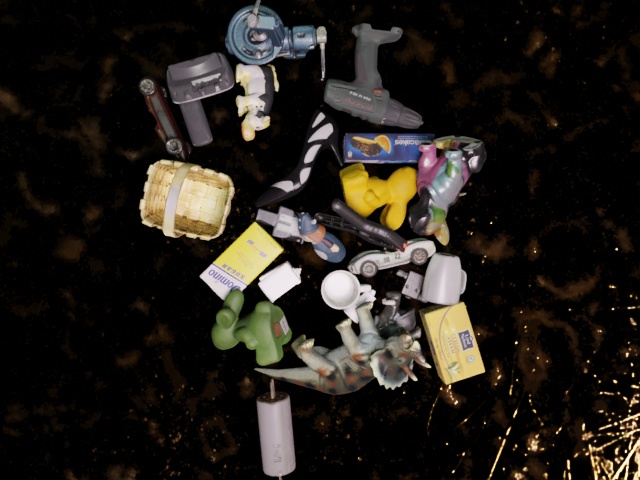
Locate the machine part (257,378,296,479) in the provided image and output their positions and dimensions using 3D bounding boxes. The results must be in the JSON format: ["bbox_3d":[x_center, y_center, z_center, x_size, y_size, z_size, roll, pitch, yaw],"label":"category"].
[{"bbox_3d":[-0.099,0.436,1.217,0.079,0.079,0.243,-4,92,-2],"label":"machine part"}]

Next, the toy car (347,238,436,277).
[{"bbox_3d":[0.160,0.038,1.213,0.202,0.073,0.056,-13,97,-2],"label":"toy car"}]

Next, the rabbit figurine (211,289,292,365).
[{"bbox_3d":[-0.171,0.198,1.179,0.170,0.121,0.158,-11,120,19],"label":"rabbit figurine"}]

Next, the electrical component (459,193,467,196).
[{"bbox_3d":[0.298,-0.141,1.229,0.078,0.045,0.102,7,89,25],"label":"electrical component"}]

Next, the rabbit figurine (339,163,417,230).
[{"bbox_3d":[0.139,-0.101,1.185,0.173,0.122,0.162,-17,98,-2],"label":"rabbit figurine"}]

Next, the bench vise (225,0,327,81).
[{"bbox_3d":[-0.096,-0.420,1.104,0.224,0.240,0.128,9,97,2],"label":"bench vise"}]

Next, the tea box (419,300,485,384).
[{"bbox_3d":[0.300,0.229,1.229,0.098,0.068,0.169,-19,92,-1],"label":"tea box"}]

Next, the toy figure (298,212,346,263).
[{"bbox_3d":[-0.001,-0.004,1.181,0.154,0.064,0.058,41,51,-38],"label":"toy figure"}]

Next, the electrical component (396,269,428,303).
[{"bbox_3d":[0.215,0.105,1.244,0.094,0.021,0.063,24,92,-4],"label":"electrical component"}]

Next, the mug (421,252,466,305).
[{"bbox_3d":[0.285,0.084,1.197,0.109,0.081,0.107,1,100,-24],"label":"mug"}]

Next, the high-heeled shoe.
[{"bbox_3d":[-0.060,-0.183,1.198,0.249,0.086,0.145,-28,87,-3],"label":"high-heeled shoe"}]

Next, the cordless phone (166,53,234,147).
[{"bbox_3d":[-0.251,-0.309,1.193,0.147,0.089,0.184,-17,104,-2],"label":"cordless phone"}]

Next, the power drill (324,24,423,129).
[{"bbox_3d":[0.132,-0.364,1.201,0.232,0.086,0.207,9,99,0],"label":"power drill"}]

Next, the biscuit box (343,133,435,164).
[{"bbox_3d":[0.154,-0.206,1.210,0.203,0.059,0.062,0,92,-2],"label":"biscuit box"}]

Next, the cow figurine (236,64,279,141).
[{"bbox_3d":[-0.138,-0.305,1.193,0.098,0.068,0.167,-5,91,-10],"label":"cow figurine"}]

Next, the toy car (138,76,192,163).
[{"bbox_3d":[-0.341,-0.260,1.176,0.053,0.089,0.202,-23,94,-1],"label":"toy car"}]

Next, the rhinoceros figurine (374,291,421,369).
[{"bbox_3d":[0.172,0.210,1.226,0.112,0.073,0.190,6,94,8],"label":"rhinoceros figurine"}]

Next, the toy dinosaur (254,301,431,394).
[{"bbox_3d":[0.056,0.270,1.173,0.405,0.131,0.192,-32,88,28],"label":"toy dinosaur"}]

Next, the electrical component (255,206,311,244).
[{"bbox_3d":[-0.085,-0.038,1.214,0.119,0.048,0.074,13,91,-2],"label":"electrical component"}]

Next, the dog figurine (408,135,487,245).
[{"bbox_3d":[0.267,-0.104,1.158,0.191,0.109,0.219,-20,124,-40],"label":"dog figurine"}]
